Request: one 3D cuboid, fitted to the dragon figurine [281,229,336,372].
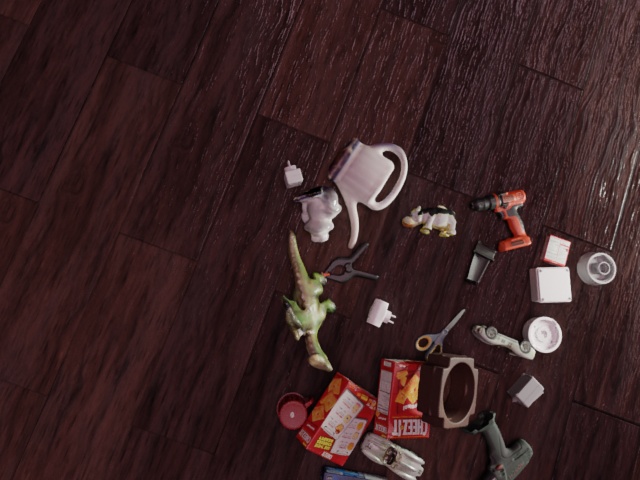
[{"bbox_3d":[-0.050,0.173,1.456,0.122,0.243,0.411,-22,89,12],"label":"dragon figurine"}]

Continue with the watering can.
[{"bbox_3d":[0.120,-0.164,1.595,0.224,0.104,0.348,34,90,0],"label":"watering can"}]

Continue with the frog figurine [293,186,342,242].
[{"bbox_3d":[0.005,-0.079,1.566,0.136,0.125,0.158,-17,105,25],"label":"frog figurine"}]
